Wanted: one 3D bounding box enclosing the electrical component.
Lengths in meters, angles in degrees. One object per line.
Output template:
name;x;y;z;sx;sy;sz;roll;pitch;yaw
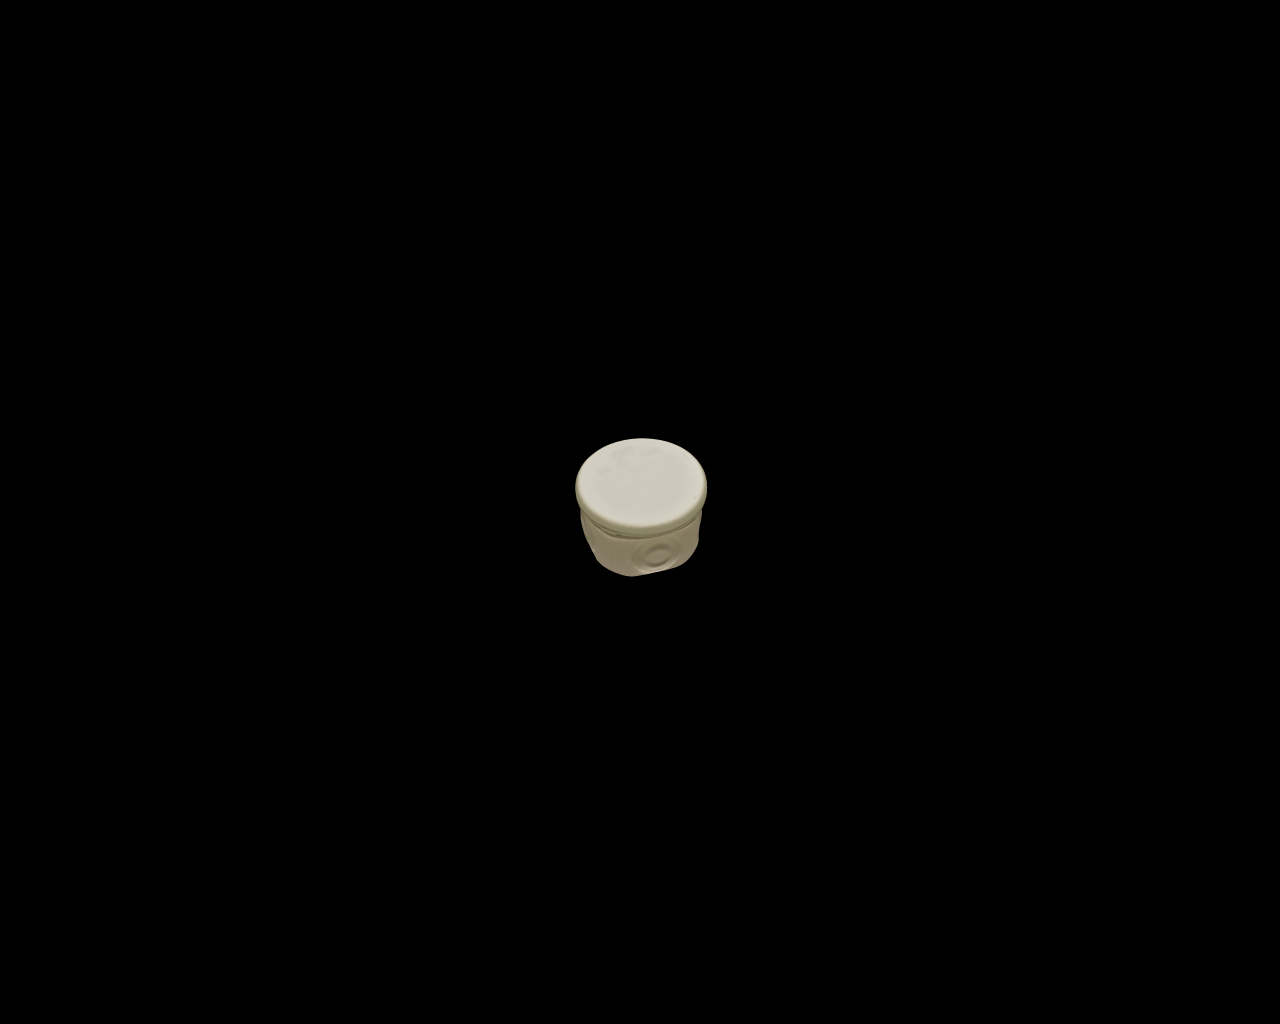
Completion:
electrical component;0.001;-0.003;0.650;0.080;0.080;0.050;0;-44;0
